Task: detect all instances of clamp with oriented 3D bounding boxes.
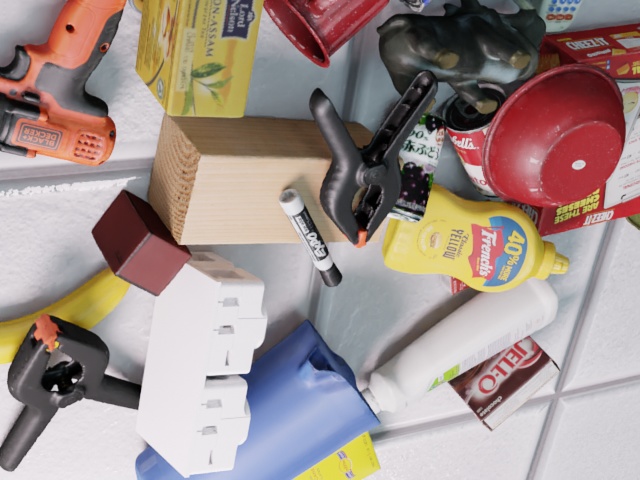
[{"bbox_3d":[-0.230,0.135,1.001,0.164,0.036,0.210,-18,146,-23],"label":"clamp"},{"bbox_3d":[0.048,-0.072,0.931,0.120,0.039,0.171,-16,134,-15],"label":"clamp"}]

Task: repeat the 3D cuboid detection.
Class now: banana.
[{"bbox_3d":[-0.258,0.073,0.970,0.197,0.037,0.070,-15,129,-21],"label":"banana"}]

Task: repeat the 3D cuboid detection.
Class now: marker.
[{"bbox_3d":[-0.006,0.001,0.963,0.020,0.020,0.121,-34,132,-7],"label":"marker"}]

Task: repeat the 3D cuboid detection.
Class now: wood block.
[{"bbox_3d":[-0.041,-0.056,0.978,0.205,0.090,0.091,-1,120,-31],"label":"wood block"}]

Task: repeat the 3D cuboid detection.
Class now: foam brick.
[{"bbox_3d":[-0.161,0.003,0.954,0.051,0.078,0.053,32,103,-41],"label":"foam brick"}]

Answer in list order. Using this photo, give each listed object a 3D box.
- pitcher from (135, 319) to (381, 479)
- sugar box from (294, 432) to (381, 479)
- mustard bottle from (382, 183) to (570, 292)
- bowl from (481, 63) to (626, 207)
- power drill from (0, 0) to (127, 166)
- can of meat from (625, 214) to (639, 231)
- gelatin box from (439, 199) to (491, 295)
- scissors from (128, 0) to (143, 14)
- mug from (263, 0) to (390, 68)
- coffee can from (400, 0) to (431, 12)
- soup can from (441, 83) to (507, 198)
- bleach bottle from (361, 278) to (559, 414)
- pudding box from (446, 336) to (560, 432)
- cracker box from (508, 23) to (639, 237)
[{"bbox_3d":[-0.065,0.207,1.123,0.243,0.145,0.149,-35,113,-1],"label":"pitcher"},{"bbox_3d":[-0.022,0.270,1.236,0.176,0.048,0.093,-30,131,-12],"label":"sugar box"},{"bbox_3d":[0.167,0.004,1.111,0.191,0.058,0.096,14,109,-8],"label":"mustard bottle"},{"bbox_3d":[0.241,-0.089,1.046,0.162,0.055,0.162,-13,129,-16],"label":"bowl"},{"bbox_3d":[-0.226,-0.155,0.823,0.184,0.057,0.188,12,117,-31],"label":"power drill"},{"bbox_3d":[0.431,-0.044,1.287,0.083,0.057,0.102,24,107,-41],"label":"can of meat"},{"bbox_3d":[0.168,0.008,1.183,0.073,0.030,0.089,-23,129,-16],"label":"gelatin box"},{"bbox_3d":[-0.092,-0.252,0.865,0.096,0.016,0.202,8,115,-34],"label":"scissors"},{"bbox_3d":[0.007,-0.207,0.893,0.081,0.117,0.093,-43,99,-6],"label":"mug"},{"bbox_3d":[0.102,-0.279,0.904,0.140,0.103,0.102,-43,132,2],"label":"coffee can"},{"bbox_3d":[0.172,-0.100,1.088,0.068,0.069,0.102,-37,132,-4],"label":"soup can"},{"bbox_3d":[0.150,0.122,1.217,0.250,0.068,0.102,-31,155,-7],"label":"bleach bottle"},{"bbox_3d":[0.215,0.158,1.271,0.113,0.090,0.039,-44,132,3],"label":"pudding box"},{"bbox_3d":[0.299,-0.120,1.141,0.164,0.072,0.214,-12,130,-23],"label":"cracker box"}]
